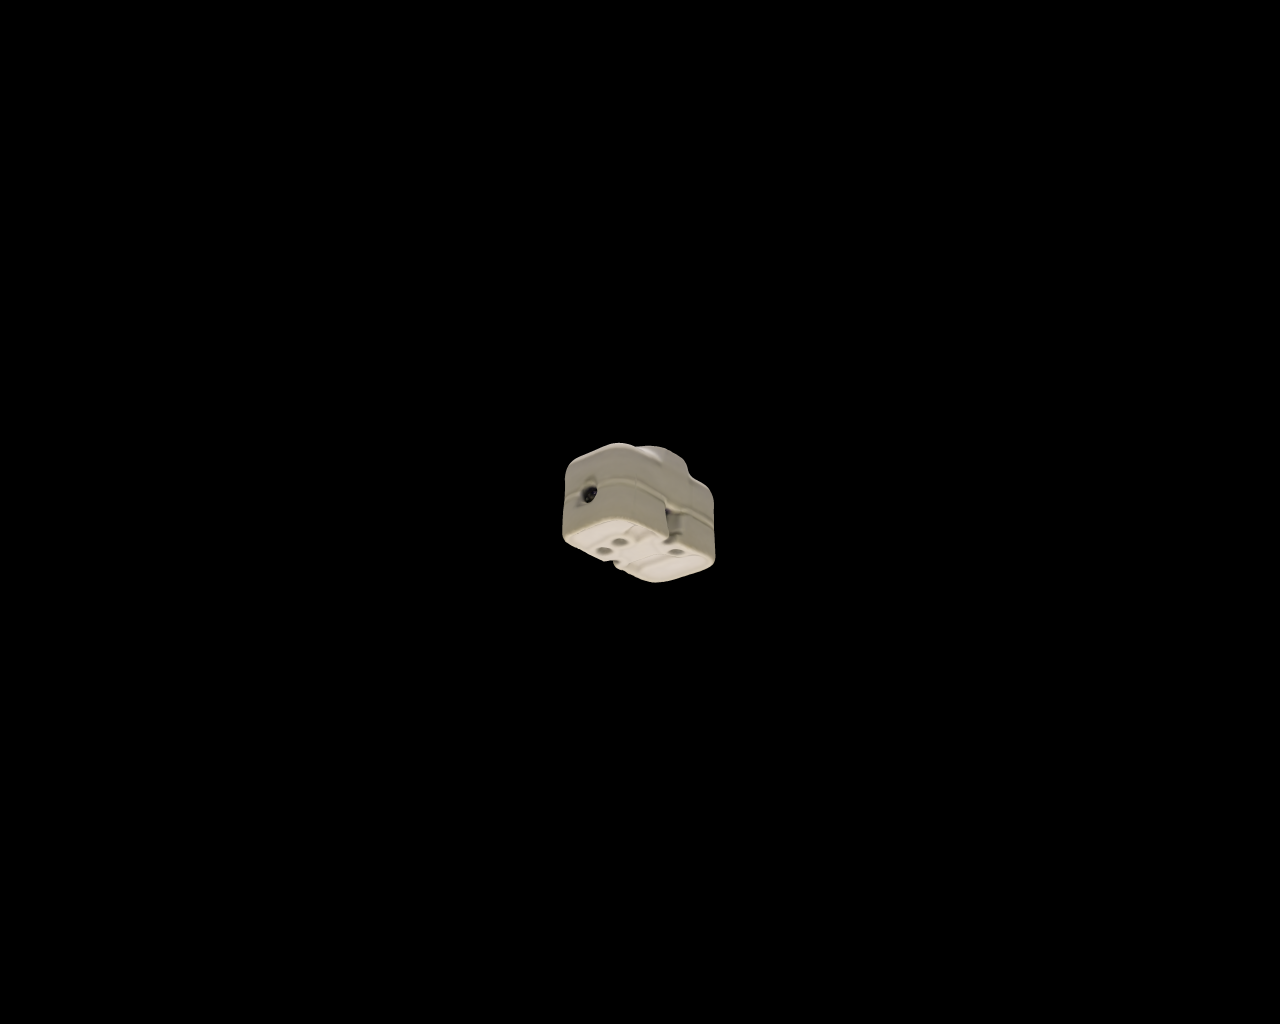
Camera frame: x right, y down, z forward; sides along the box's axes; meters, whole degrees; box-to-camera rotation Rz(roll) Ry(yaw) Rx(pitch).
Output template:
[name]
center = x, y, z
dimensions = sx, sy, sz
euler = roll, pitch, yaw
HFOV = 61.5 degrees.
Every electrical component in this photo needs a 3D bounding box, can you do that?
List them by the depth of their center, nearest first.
[electrical component]
center = 0.001, -0.003, 0.650
dimensions = 0.053, 0.059, 0.095
euler = -21, -33, 36
